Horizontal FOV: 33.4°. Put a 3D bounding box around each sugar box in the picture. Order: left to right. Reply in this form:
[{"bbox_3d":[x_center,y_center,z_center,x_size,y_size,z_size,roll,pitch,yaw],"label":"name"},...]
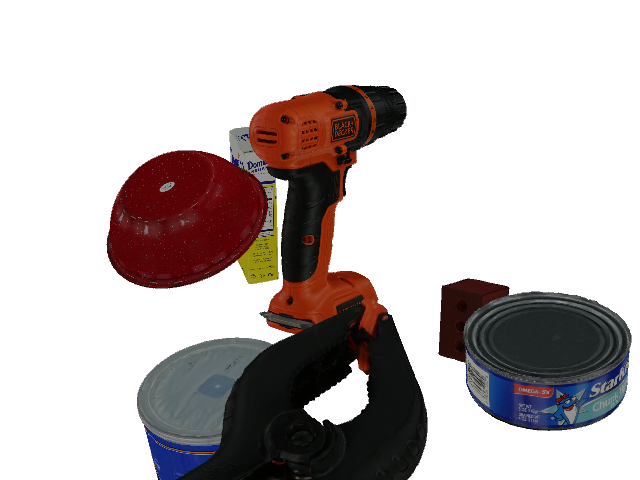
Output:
[{"bbox_3d":[-0.083,-0.045,1.326,0.048,0.176,0.093,-9,25,-13],"label":"sugar box"}]

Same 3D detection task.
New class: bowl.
[{"bbox_3d":[-0.133,-0.033,0.993,0.162,0.162,0.055,0,-41,20],"label":"bowl"}]

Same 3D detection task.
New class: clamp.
[{"bbox_3d":[0.000,0.091,0.392,0.120,0.039,0.171,26,50,18],"label":"clamp"}]

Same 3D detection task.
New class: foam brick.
[{"bbox_3d":[0.159,0.084,1.108,0.053,0.078,0.051,12,17,41],"label":"foam brick"}]

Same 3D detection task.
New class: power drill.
[{"bbox_3d":[0.011,-0.029,0.849,0.057,0.188,0.184,9,17,35],"label":"power drill"}]

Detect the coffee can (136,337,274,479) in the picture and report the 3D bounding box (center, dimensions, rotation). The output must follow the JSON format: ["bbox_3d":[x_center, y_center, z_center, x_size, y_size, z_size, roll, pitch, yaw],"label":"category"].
[{"bbox_3d":[-0.056,0.150,0.702,0.103,0.140,0.103,-6,29,3],"label":"coffee can"}]

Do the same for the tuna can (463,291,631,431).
[{"bbox_3d":[0.119,0.063,0.564,0.086,0.034,0.086,-4,27,2],"label":"tuna can"}]
